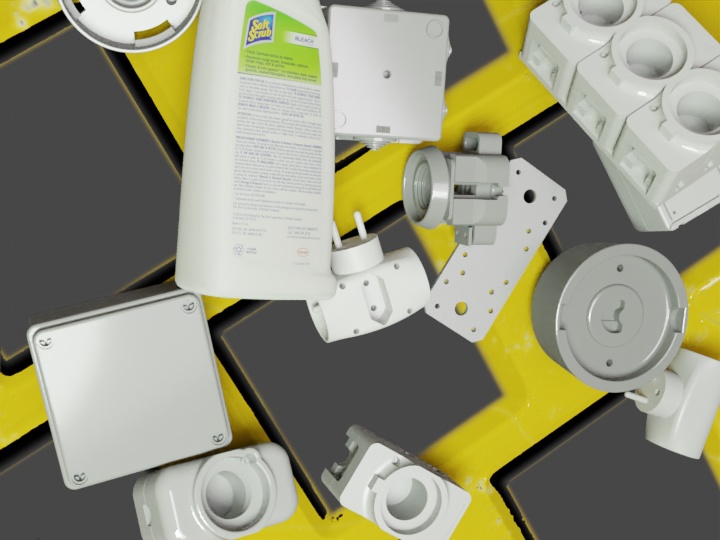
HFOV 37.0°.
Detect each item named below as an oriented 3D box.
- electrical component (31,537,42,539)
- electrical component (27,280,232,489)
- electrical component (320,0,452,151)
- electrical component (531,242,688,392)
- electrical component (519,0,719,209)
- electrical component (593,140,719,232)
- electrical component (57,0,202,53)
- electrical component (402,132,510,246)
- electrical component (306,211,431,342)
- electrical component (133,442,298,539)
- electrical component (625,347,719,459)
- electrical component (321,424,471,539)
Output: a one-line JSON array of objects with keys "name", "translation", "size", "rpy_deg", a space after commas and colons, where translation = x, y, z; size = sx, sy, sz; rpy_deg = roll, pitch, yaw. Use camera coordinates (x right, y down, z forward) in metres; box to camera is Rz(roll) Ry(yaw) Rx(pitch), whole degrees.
[{"name": "electrical component", "translation": [-0.207, 0.209, 0.705], "size": [0.044, 0.044, 0.065], "rpy_deg": [-34, 102, -10]}, {"name": "electrical component", "translation": [-0.149, 0.071, 0.695], "size": [0.109, 0.056, 0.108], "rpy_deg": [-14, 102, -16]}, {"name": "electrical component", "translation": [0.011, -0.130, 0.721], "size": [0.100, 0.048, 0.099], "rpy_deg": [1, 98, -18]}, {"name": "electrical component", "translation": [0.178, 0.030, 0.793], "size": [0.108, 0.060, 0.108], "rpy_deg": [-3, 99, -18]}, {"name": "electrical component", "translation": [0.192, -0.132, 0.732], "size": [0.089, 0.061, 0.150], "rpy_deg": [-33, 71, -12]}, {"name": "electrical component", "translation": [0.218, -0.083, 0.792], "size": [0.062, 0.061, 0.096], "rpy_deg": [-30, 98, -12]}, {"name": "electrical component", "translation": [-0.142, -0.185, 0.667], "size": [0.099, 0.064, 0.099], "rpy_deg": [-4, 112, -11]}, {"name": "electrical component", "translation": [0.065, -0.057, 0.745], "size": [0.057, 0.058, 0.078], "rpy_deg": [-1, 99, -21]}, {"name": "electrical component", "translation": [0.000, 0.000, 0.739], "size": [0.077, 0.043, 0.079], "rpy_deg": [-20, 103, -14]}, {"name": "electrical component", "translation": [-0.093, 0.148, 0.707], "size": [0.095, 0.059, 0.053], "rpy_deg": [-10, 82, -32]}, {"name": "electrical component", "translation": [0.241, 0.098, 0.832], "size": [0.079, 0.043, 0.077], "rpy_deg": [19, 92, -19]}, {"name": "electrical component", "translation": [0.027, 0.156, 0.765], "size": [0.089, 0.056, 0.050], "rpy_deg": [32, 88, -20]}]
